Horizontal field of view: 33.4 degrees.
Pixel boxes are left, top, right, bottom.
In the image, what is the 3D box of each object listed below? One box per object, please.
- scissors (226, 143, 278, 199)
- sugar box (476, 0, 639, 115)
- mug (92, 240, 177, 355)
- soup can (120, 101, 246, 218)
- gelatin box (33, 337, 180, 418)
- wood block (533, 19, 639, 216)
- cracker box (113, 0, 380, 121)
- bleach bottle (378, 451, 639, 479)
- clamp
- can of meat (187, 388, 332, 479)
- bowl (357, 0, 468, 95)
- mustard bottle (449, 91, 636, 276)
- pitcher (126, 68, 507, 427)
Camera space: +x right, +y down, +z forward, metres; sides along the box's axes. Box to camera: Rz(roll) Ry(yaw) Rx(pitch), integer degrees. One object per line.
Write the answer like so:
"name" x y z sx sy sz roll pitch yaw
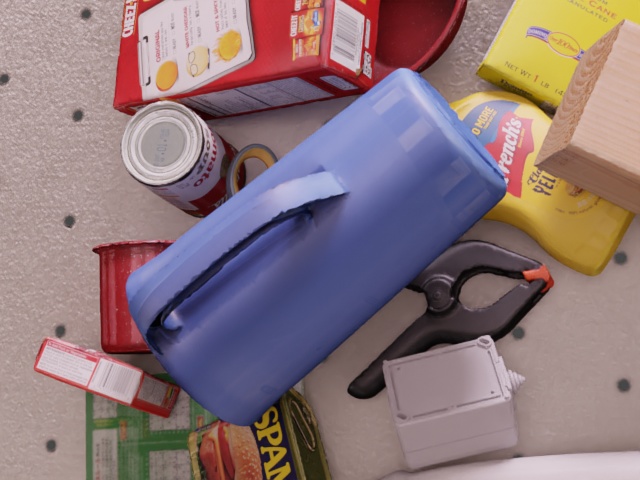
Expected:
"scissors" -0.060 0.012 0.814 0.096 0.016 0.201 38 74 -13
"sugar box" 0.199 -0.182 0.798 0.093 0.048 0.176 28 89 1
"mug" -0.116 0.046 0.824 0.117 0.093 0.081 0 82 -18
"soup can" -0.105 -0.061 0.830 0.068 0.102 0.068 -3 77 14
"gelatin box" -0.161 0.104 0.808 0.089 0.073 0.030 16 78 19
"wood block" 0.259 -0.051 0.694 0.206 0.090 0.091 25 84 -1
"cracker box" -0.056 -0.183 0.826 0.214 0.072 0.164 -4 76 37
"bleach bottle" 0.125 0.204 0.738 0.251 0.068 0.102 -9 80 15
"clamp" 0.083 0.037 0.796 0.171 0.039 0.120 -22 77 10
"can of meat" -0.042 0.167 0.764 0.084 0.057 0.102 -25 54 12
"bowl" 0.055 -0.182 0.824 0.162 0.055 0.162 -10 73 35
"mustard bottle" 0.141 -0.057 0.790 0.192 0.058 0.096 28 85 18
"pitcher" -0.005 0.001 0.696 0.243 0.149 0.145 -40 111 13
